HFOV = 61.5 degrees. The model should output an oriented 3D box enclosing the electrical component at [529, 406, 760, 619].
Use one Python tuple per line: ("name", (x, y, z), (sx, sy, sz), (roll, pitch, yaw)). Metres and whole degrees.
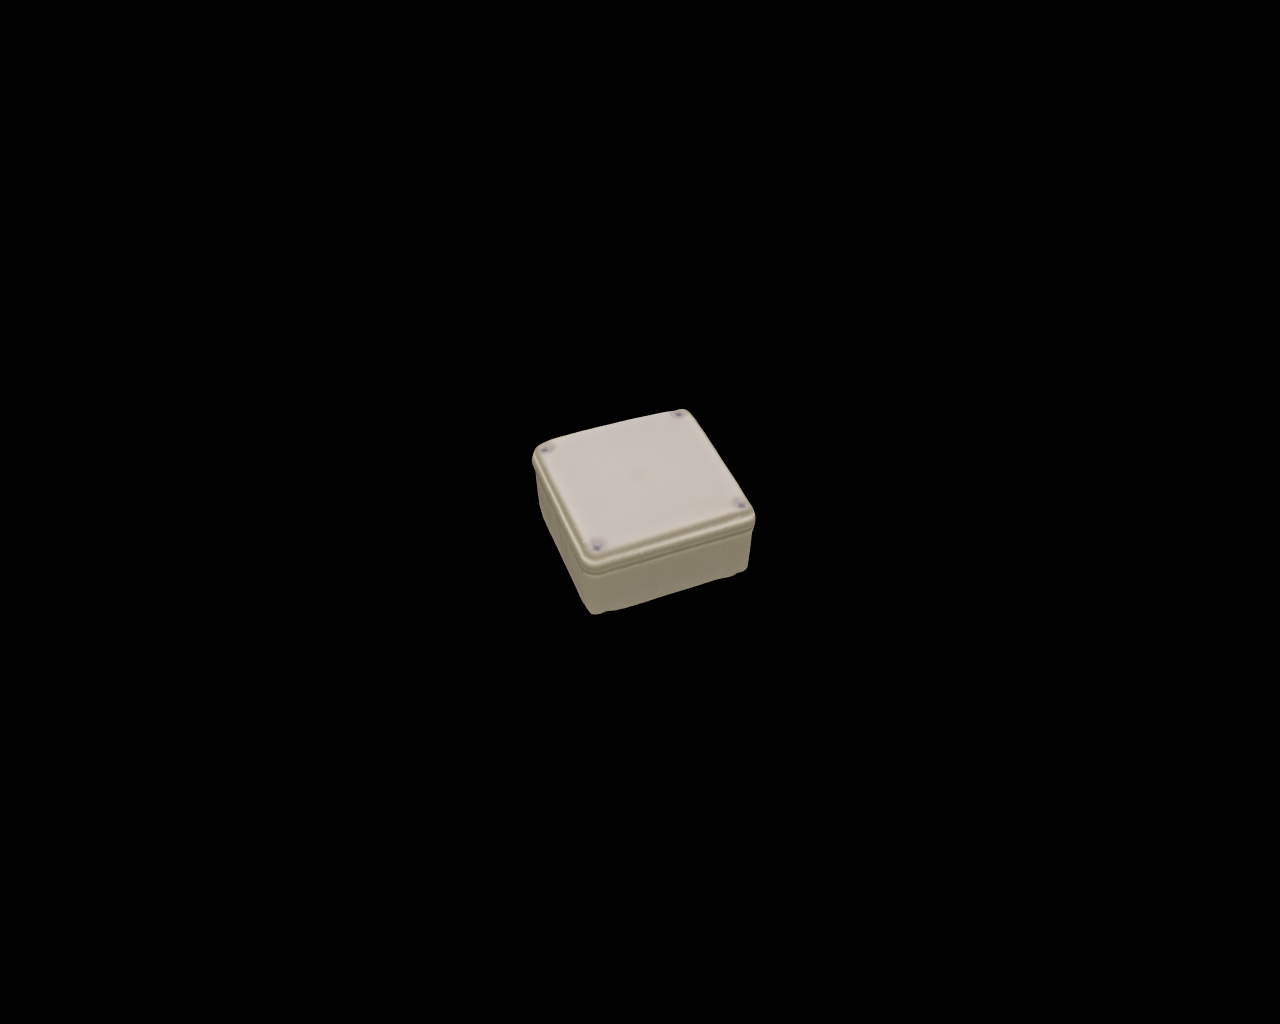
("electrical component", (0.001, -0.003, 0.650), (0.109, 0.056, 0.109), (-15, 47, -15))
